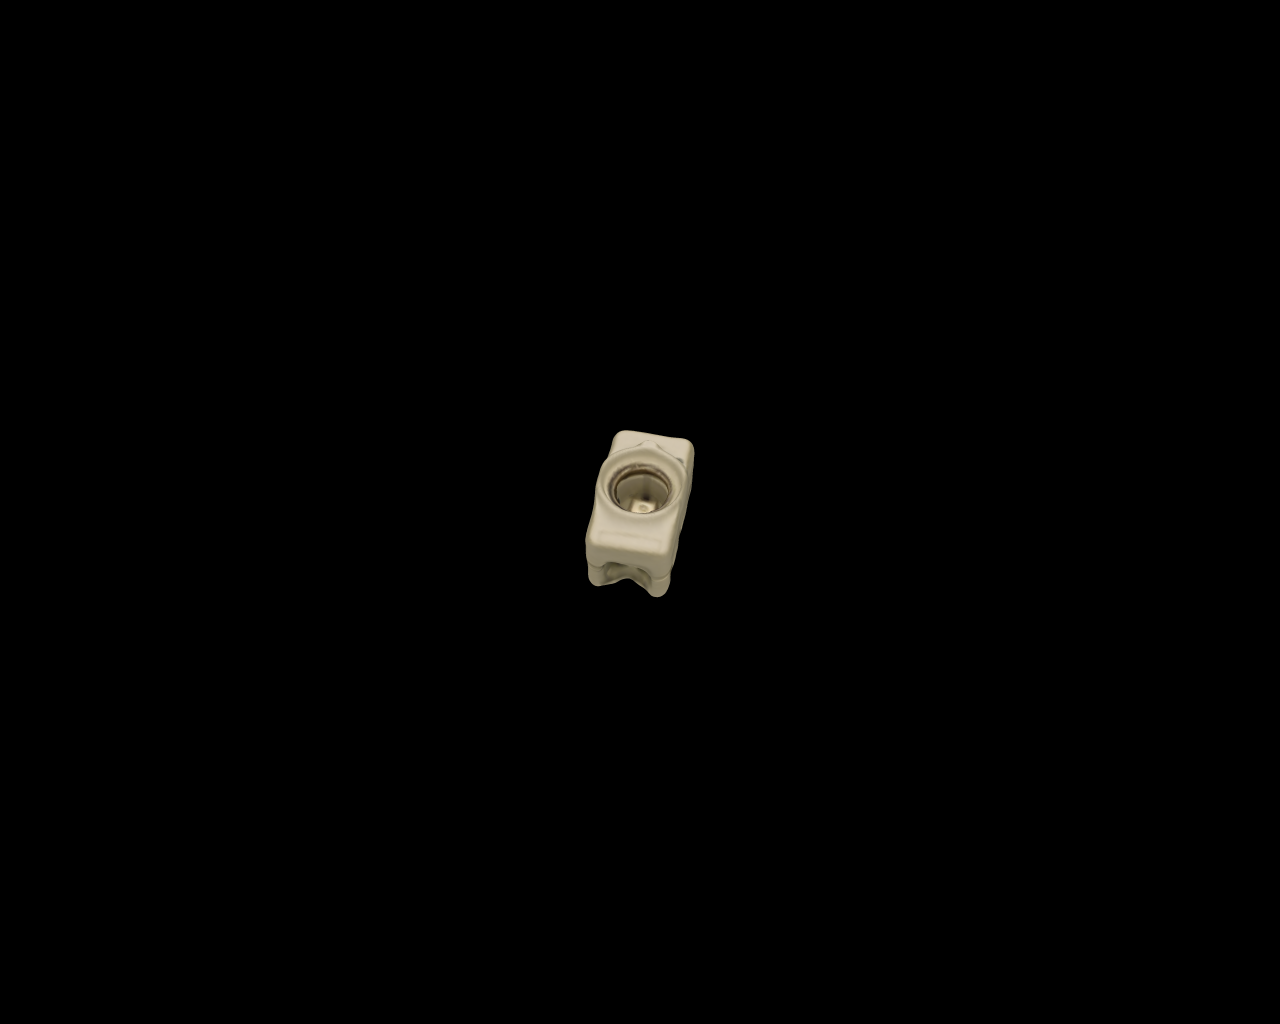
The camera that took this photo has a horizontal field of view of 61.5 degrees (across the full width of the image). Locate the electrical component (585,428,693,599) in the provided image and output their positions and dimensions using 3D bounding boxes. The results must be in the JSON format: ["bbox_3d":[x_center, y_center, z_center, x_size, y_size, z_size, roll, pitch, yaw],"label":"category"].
[{"bbox_3d":[0.001,-0.003,0.650,0.050,0.090,0.055,9,-36,7],"label":"electrical component"}]
